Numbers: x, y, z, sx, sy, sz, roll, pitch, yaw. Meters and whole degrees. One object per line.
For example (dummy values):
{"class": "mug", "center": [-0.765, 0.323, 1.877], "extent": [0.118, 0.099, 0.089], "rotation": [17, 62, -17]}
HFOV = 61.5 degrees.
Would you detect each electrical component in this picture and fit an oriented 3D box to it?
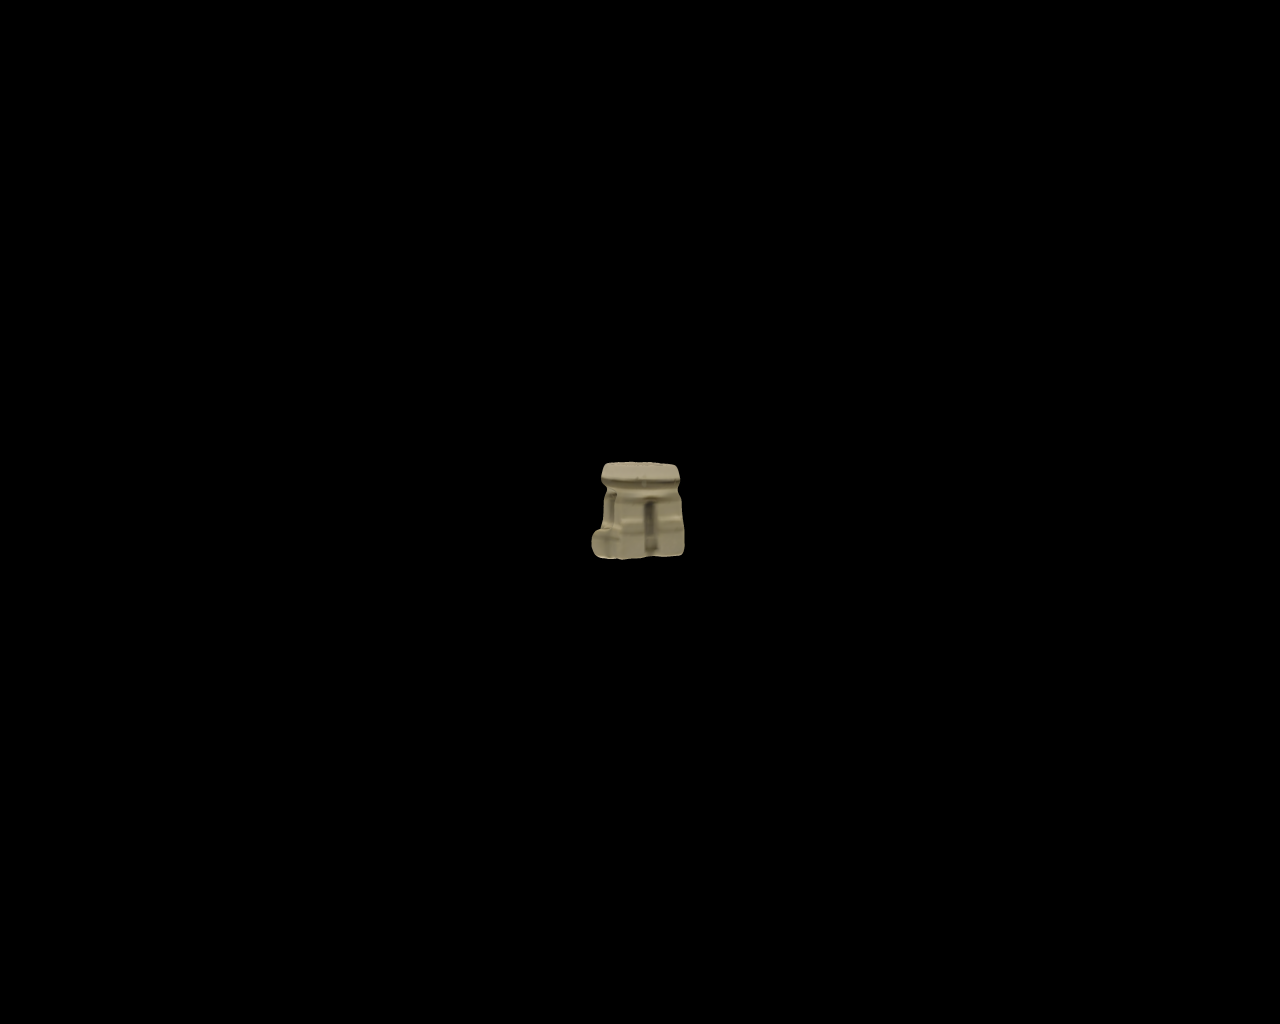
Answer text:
{"class": "electrical component", "center": [0.001, -0.003, 0.650], "extent": [0.066, 0.055, 0.048], "rotation": [-3, 8, -22]}
